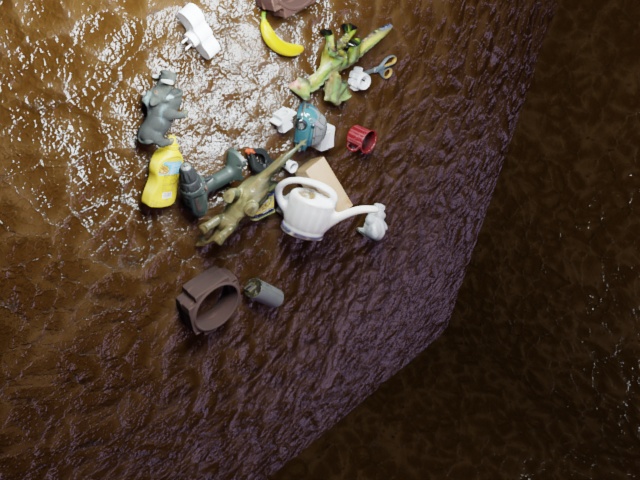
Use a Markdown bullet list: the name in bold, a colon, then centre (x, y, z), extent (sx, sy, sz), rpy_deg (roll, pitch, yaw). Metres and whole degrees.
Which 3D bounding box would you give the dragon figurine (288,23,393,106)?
- **dragon figurine**: centre (0.075, -0.555, 1.667), extent (0.414, 0.124, 0.237), rpy_deg (-24, 143, -31)

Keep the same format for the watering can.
- **watering can**: centre (0.005, -0.087, 1.730), extent (0.106, 0.348, 0.219), rpy_deg (-71, 180, -55)

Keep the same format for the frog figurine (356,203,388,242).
- **frog figurine**: centre (0.252, -0.077, 2.281), extent (0.136, 0.125, 0.158), rpy_deg (28, 106, -38)
